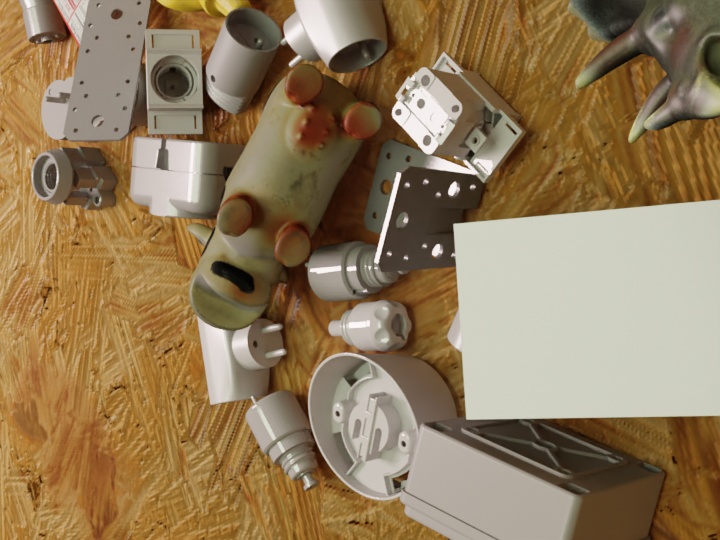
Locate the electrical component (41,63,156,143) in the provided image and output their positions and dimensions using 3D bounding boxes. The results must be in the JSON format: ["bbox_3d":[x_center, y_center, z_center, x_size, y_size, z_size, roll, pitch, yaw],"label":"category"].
[{"bbox_3d":[-0.229,-0.143,0.908,0.138,0.074,0.052,-6,88,40],"label":"electrical component"}]

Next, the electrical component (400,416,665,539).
[{"bbox_3d":[0.099,0.125,0.612,0.109,0.109,0.056,20,102,39],"label":"electrical component"}]

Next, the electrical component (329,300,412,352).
[{"bbox_3d":[0.004,0.039,0.740,0.061,0.035,0.035,-6,87,43],"label":"electrical component"}]

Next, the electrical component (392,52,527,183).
[{"bbox_3d":[0.058,-0.096,0.670,0.081,0.064,0.042,50,122,27],"label":"electrical component"}]

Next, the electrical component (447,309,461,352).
[{"bbox_3d":[0.100,0.024,0.650,0.079,0.044,0.077,35,113,34],"label":"electrical component"}]

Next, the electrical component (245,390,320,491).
[{"bbox_3d":[-0.053,0.125,0.786,0.040,0.040,0.078,-46,63,32],"label":"electrical component"}]

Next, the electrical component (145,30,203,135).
[{"bbox_3d":[-0.147,-0.145,0.843,0.064,0.042,0.081,-179,87,-77],"label":"electrical component"}]

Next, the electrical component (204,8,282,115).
[{"bbox_3d":[-0.092,-0.152,0.808,0.043,0.043,0.081,62,144,21],"label":"electrical component"}]

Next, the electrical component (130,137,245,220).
[{"bbox_3d":[-0.134,-0.071,0.841,0.095,0.054,0.059,10,97,41],"label":"electrical component"}]

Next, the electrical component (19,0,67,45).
[{"bbox_3d":[-0.291,-0.239,0.981,0.044,0.044,0.065,-15,86,40],"label":"electrical component"}]

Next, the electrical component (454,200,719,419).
[{"bbox_3d":[0.151,0.021,0.569,0.186,0.060,0.105,-4,88,23],"label":"electrical component"}]

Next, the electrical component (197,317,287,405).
[{"bbox_3d":[-0.085,0.058,0.809,0.079,0.044,0.077,-15,82,40],"label":"electrical component"}]

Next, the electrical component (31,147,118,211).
[{"bbox_3d":[-0.252,-0.081,0.941,0.048,0.055,0.066,-51,60,29],"label":"electrical component"}]

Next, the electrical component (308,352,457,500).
[{"bbox_3d":[0.014,0.102,0.713,0.099,0.064,0.099,1,92,41],"label":"electrical component"}]

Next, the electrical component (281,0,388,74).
[{"bbox_3d":[-0.026,-0.172,0.753,0.079,0.044,0.077,-32,71,37],"label":"electrical component"}]

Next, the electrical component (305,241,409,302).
[{"bbox_3d":[0.000,0.000,0.738,0.078,0.040,0.040,-6,87,40],"label":"electrical component"}]
